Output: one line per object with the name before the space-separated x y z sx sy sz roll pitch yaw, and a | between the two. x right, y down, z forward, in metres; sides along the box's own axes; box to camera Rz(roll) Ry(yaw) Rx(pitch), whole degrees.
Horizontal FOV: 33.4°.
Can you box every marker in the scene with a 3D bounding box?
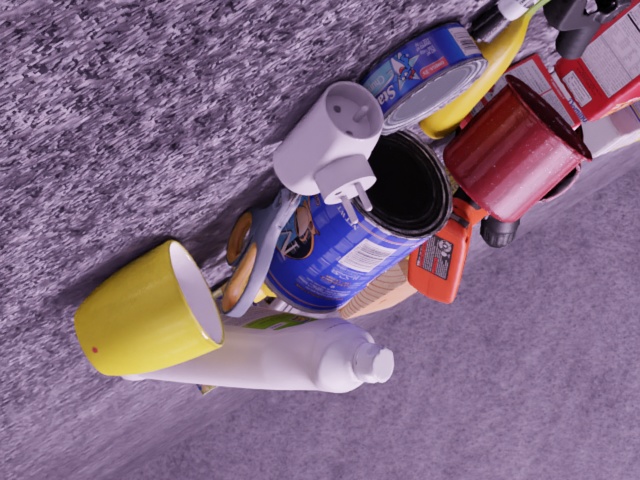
marker | 0.142 -0.167 0.684 0.121 0.020 0.020 -39 168 38

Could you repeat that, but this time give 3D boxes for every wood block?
wood block | 0.073 0.030 1.292 0.091 0.090 0.205 -33 171 16

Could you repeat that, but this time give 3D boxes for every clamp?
clamp | 0.201 -0.173 0.780 0.120 0.039 0.171 -43 161 32

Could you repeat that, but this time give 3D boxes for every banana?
banana | 0.109 -0.114 0.799 0.069 0.037 0.198 -27 170 -24

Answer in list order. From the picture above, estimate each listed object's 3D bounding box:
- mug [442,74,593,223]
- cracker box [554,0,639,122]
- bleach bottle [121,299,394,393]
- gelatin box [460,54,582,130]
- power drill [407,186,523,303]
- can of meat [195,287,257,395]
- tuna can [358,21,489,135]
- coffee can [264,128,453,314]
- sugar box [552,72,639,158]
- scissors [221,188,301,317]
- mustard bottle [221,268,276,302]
mug | 0.158 -0.064 0.839 0.117 0.093 0.082 25 118 -40
cracker box | 0.329 -0.203 0.930 0.163 0.072 0.214 -25 168 -43
bleach bottle | -0.055 0.091 0.889 0.251 0.068 0.102 4 -165 38
gelatin box | 0.166 -0.106 0.911 0.089 0.073 0.030 -29 171 -14
power drill | 0.157 -0.023 1.072 0.187 0.057 0.184 -47 151 -37
can of meat | -0.101 0.100 1.104 0.102 0.084 0.057 -32 176 10
tuna can | 0.067 -0.107 0.710 0.086 0.034 0.086 -31 171 -6
coffee can | 0.022 -0.016 0.839 0.102 0.103 0.141 -23 168 -40
sugar box | 0.300 -0.143 1.095 0.175 0.093 0.048 -19 165 -49
scissors | -0.032 -0.032 0.808 0.016 0.096 0.202 17 115 -22
mustard bottle | -0.006 0.002 0.981 0.191 0.058 0.096 -31 175 2
